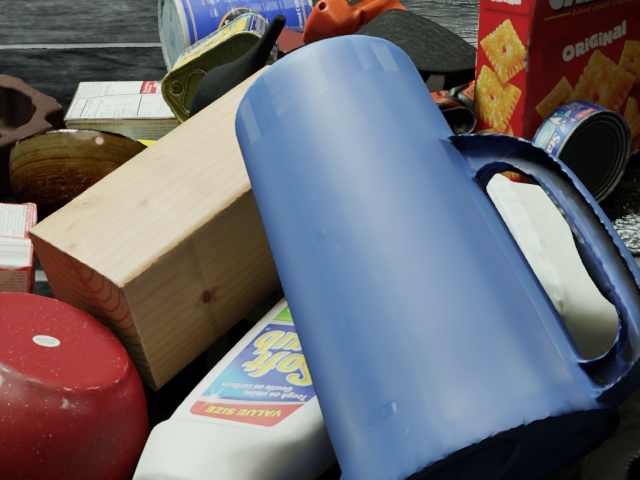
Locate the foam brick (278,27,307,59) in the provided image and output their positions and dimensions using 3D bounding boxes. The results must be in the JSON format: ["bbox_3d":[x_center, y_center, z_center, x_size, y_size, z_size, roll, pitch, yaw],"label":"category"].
[{"bbox_3d":[-0.036,-0.157,1.022,0.053,0.078,0.051,23,36,34],"label":"foam brick"}]

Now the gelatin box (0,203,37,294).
[{"bbox_3d":[-0.203,0.026,0.705,0.030,0.073,0.089,2,28,-14],"label":"gelatin box"}]

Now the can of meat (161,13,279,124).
[{"bbox_3d":[-0.085,-0.152,0.944,0.102,0.057,0.084,-28,22,12],"label":"can of meat"}]

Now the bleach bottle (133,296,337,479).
[{"bbox_3d":[-0.015,0.095,0.601,0.103,0.068,0.250,17,37,25],"label":"bleach bottle"}]

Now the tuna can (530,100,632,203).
[{"bbox_3d":[0.208,-0.068,0.858,0.086,0.086,0.034,-18,33,-28],"label":"tuna can"}]

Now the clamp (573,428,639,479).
[{"bbox_3d":[0.152,0.145,0.535,0.165,0.036,0.209,8,27,27],"label":"clamp"}]

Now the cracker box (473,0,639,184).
[{"bbox_3d":[0.210,-0.157,0.885,0.163,0.214,0.072,-19,35,-30],"label":"cracker box"}]

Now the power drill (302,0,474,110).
[{"bbox_3d":[0.075,-0.151,0.969,0.188,0.057,0.184,44,51,12],"label":"power drill"}]

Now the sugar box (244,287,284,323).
[{"bbox_3d":[-0.005,0.001,0.780,0.093,0.048,0.175,17,35,28],"label":"sugar box"}]

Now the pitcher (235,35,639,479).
[{"bbox_3d":[0.049,0.011,0.544,0.149,0.145,0.243,-13,62,-18],"label":"pitcher"}]

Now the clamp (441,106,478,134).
[{"bbox_3d":[0.029,-0.082,0.848,0.172,0.039,0.120,-15,-14,23],"label":"clamp"}]

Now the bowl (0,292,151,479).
[{"bbox_3d":[-0.156,0.075,0.578,0.162,0.055,0.162,22,19,-8],"label":"bowl"}]

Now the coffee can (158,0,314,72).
[{"bbox_3d":[-0.086,-0.217,1.101,0.140,0.103,0.103,-11,32,-19],"label":"coffee can"}]

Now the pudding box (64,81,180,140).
[{"bbox_3d":[-0.174,-0.115,0.989,0.113,0.039,0.090,-2,31,0],"label":"pudding box"}]

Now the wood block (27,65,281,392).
[{"bbox_3d":[-0.065,-0.015,0.676,0.090,0.091,0.205,25,52,36],"label":"wood block"}]

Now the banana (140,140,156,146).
[{"bbox_3d":[-0.150,-0.060,0.892,0.197,0.037,0.069,0,26,-5],"label":"banana"}]
